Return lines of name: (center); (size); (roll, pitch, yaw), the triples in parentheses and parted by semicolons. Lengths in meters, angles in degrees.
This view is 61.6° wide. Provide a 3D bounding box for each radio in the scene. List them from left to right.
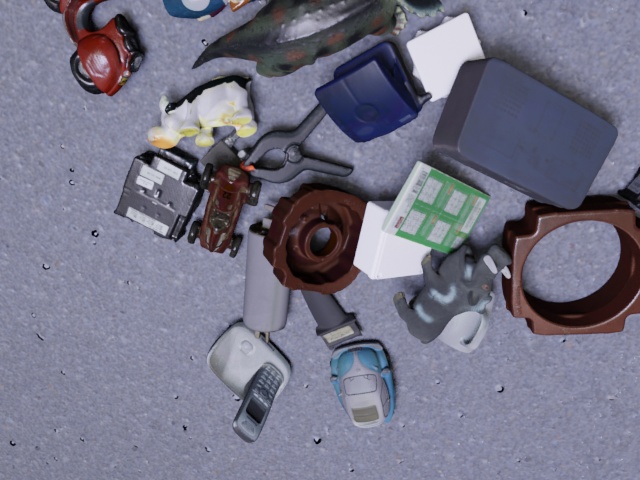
radio: (0.276, -0.138, 0.727); (0.229, 0.073, 0.131); (21, 97, -18)

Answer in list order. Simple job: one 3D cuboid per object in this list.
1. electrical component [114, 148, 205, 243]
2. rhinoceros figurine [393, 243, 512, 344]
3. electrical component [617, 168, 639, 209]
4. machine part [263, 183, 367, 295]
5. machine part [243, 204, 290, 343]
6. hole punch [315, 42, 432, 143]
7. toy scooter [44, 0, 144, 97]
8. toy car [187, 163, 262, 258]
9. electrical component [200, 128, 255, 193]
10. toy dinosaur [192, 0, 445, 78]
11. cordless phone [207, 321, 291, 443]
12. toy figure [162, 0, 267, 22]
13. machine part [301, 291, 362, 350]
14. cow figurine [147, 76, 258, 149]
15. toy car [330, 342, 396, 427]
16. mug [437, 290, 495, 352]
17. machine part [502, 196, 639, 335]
electrical component: (-0.249, -0.079, 0.859); (0.115, 0.058, 0.134); (28, 110, -6)
rhinoceros figurine: (0.199, 0.074, 0.807); (0.190, 0.112, 0.073); (-47, 141, 16)
electrical component: (0.495, -0.092, 0.764); (0.048, 0.075, 0.119); (32, 114, -6)
machine part: (-0.002, -0.002, 0.820); (0.179, 0.056, 0.179); (-12, 117, -25)
machine part: (-0.084, 0.060, 0.880); (0.079, 0.079, 0.243); (9, 110, 3)
hole punch: (0.069, -0.197, 0.748); (0.142, 0.092, 0.115); (-21, 107, 33)
toy scooter: (-0.309, -0.308, 0.775); (0.135, 0.075, 0.183); (-17, 102, 11)
toy car: (-0.153, -0.036, 0.832); (0.089, 0.053, 0.202); (19, 137, -10)
electrical component: (-0.143, -0.115, 0.840); (0.102, 0.045, 0.078); (-34, 104, 16)
toy dinosaur: (-0.005, -0.282, 0.688); (0.405, 0.192, 0.131); (-23, 104, 12)
cordless phone: (-0.133, 0.238, 0.893); (0.089, 0.184, 0.146); (-39, 102, 22)
toy figure: (-0.141, -0.346, 0.752); (0.155, 0.058, 0.064); (-7, 147, 7)
machine part: (0.010, 0.121, 0.914); (0.084, 0.039, 0.138); (-28, 107, 23)
cow figurine: (-0.180, -0.193, 0.799); (0.167, 0.068, 0.098); (-10, 75, 8)
toy car: (0.075, 0.264, 0.924); (0.109, 0.103, 0.161); (-9, 107, 10)
mug: (0.233, 0.117, 0.855); (0.081, 0.110, 0.107); (23, 99, -11)
machine part: (0.385, 0.038, 0.818); (0.201, 0.087, 0.201); (-3, 111, 8)
